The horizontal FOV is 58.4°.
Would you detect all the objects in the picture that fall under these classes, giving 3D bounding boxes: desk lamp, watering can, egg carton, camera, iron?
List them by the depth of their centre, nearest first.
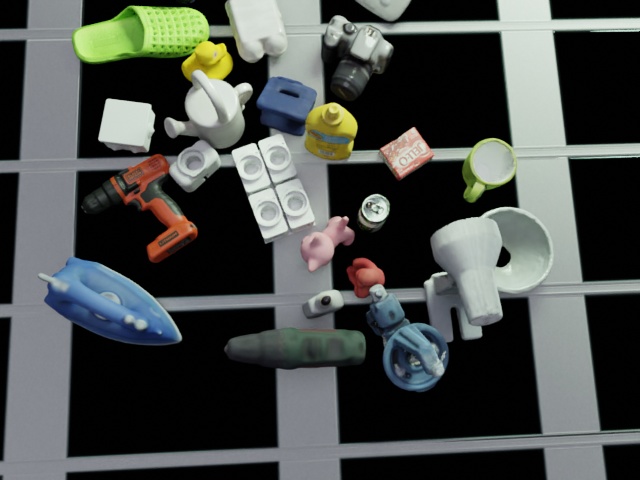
[{"bbox_3d":[0.261,0.078,1.025,0.118,0.213,0.203,-7,80,-3],"label":"desk lamp"},{"bbox_3d":[-0.376,0.121,1.029,0.258,0.141,0.119,25,80,3],"label":"iron"},{"bbox_3d":[-0.206,-0.244,1.075,0.101,0.194,0.173,34,80,4],"label":"watering can"},{"bbox_3d":[0.061,-0.363,1.154,0.143,0.101,0.137,26,80,3],"label":"camera"},{"bbox_3d":[-0.129,-0.441,1.176,0.107,0.069,0.150,-17,81,-5],"label":"egg carton"}]

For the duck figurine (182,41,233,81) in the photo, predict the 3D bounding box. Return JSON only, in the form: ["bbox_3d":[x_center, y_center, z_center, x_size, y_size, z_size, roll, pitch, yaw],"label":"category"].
[{"bbox_3d":[-0.230,-0.364,1.150,0.104,0.086,0.077,-20,81,-5],"label":"duck figurine"}]

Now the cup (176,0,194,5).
[{"bbox_3d":[-0.283,-0.540,1.175,0.091,0.095,0.118,17,80,1],"label":"cup"}]

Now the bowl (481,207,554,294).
[{"bbox_3d":[0.357,0.024,1.109,0.167,0.074,0.167,0,80,-2],"label":"bowl"}]

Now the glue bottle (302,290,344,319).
[{"bbox_3d":[0.007,0.114,1.029,0.078,0.173,0.037,-21,81,-5],"label":"glue bottle"}]

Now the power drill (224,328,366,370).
[{"bbox_3d":[-0.039,0.190,0.996,0.229,0.208,0.075,-1,80,-2],"label":"power drill"}]

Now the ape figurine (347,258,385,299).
[{"bbox_3d":[0.087,0.072,1.081,0.076,0.092,0.078,15,80,1],"label":"ape figurine"}]

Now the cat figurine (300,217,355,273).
[{"bbox_3d":[0.010,0.004,1.077,0.067,0.117,0.128,44,81,6],"label":"cat figurine"}]

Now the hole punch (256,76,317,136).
[{"bbox_3d":[-0.066,-0.276,1.138,0.108,0.091,0.101,18,80,1],"label":"hole punch"}]

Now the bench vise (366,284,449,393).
[{"bbox_3d":[0.143,0.180,0.999,0.207,0.219,0.121,42,81,6],"label":"bench vise"}]

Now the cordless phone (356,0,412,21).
[{"bbox_3d":[0.128,-0.542,1.145,0.147,0.185,0.094,34,80,4],"label":"cordless phone"}]
